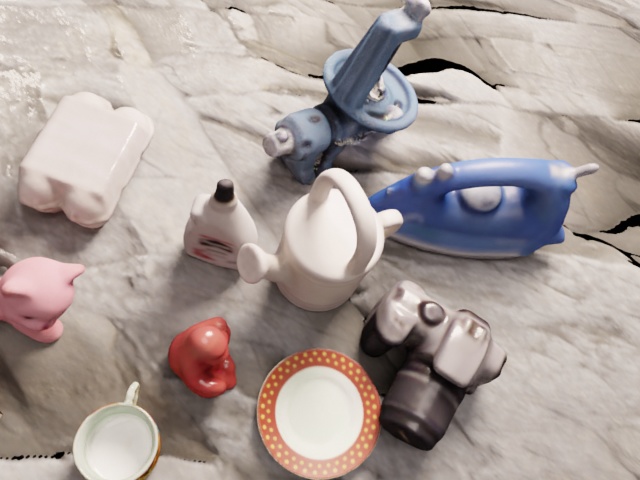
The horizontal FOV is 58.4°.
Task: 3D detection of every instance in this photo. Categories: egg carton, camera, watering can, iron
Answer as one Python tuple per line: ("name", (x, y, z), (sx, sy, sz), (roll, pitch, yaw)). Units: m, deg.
("egg carton", (-0.252, -0.089, 0.623), (0.107, 0.069, 0.150), (19, 66, -3))
("camera", (0.106, 0.132, 0.589), (0.143, 0.100, 0.137), (33, 66, 3))
("watering can", (0.006, 0.004, 0.569), (0.101, 0.194, 0.173), (44, 67, 8))
("iron", (0.176, -0.054, 0.656), (0.258, 0.141, 0.118), (0, 68, -11))

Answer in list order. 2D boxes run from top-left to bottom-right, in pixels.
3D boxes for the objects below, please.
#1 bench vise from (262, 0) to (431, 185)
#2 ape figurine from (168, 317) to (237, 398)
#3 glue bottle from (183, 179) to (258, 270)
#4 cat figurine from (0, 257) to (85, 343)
("bench vise", (0.041, -0.152, 0.625), (0.121, 0.219, 0.208), (36, 66, 5))
("ape figurine", (-0.110, 0.109, 0.559), (0.076, 0.092, 0.078), (23, 66, -1))
("glue bottle", (-0.098, -0.018, 0.569), (0.078, 0.173, 0.037), (13, 66, -6))
("cat figurine", (-0.284, 0.051, 0.534), (0.128, 0.117, 0.067), (4, 68, -10))
